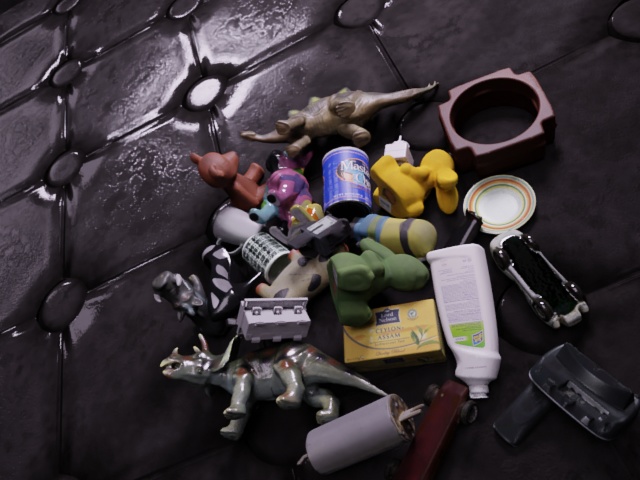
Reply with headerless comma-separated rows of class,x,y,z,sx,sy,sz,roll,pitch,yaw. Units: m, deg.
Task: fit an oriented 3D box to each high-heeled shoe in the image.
high-heeled shoe,-0.223,0.091,1.122,0.145,0.086,0.249,-43,35,-27

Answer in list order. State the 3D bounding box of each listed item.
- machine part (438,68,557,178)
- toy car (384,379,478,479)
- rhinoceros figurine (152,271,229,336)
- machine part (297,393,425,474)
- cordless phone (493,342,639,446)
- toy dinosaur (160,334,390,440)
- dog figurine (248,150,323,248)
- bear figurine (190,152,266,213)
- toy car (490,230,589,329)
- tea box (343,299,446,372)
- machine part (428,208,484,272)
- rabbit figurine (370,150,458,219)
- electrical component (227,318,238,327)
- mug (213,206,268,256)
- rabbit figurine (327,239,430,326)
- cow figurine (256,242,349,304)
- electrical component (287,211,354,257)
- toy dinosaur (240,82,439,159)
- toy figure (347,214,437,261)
machine part,0.356,-0.236,1.091,0.201,0.087,0.201,-19,53,13
toy car,0.180,0.320,0.852,0.089,0.053,0.202,10,62,51
rhinoceros figurine,-0.264,0.130,1.089,0.073,0.190,0.112,-36,35,5
machine part,0.064,0.315,0.870,0.243,0.079,0.079,-33,51,23
cordless phone,0.362,0.259,0.804,0.184,0.088,0.147,-50,54,4
toy dinosaur,-0.077,0.243,0.980,0.405,0.131,0.192,-8,45,8
dog figurine,-0.051,-0.107,1.185,0.108,0.191,0.219,-46,12,42
bear figurine,-0.190,-0.150,1.216,0.120,0.195,0.132,33,77,38
toy car,0.371,0.064,0.922,0.073,0.056,0.202,-29,54,-2
tea box,0.131,0.172,0.955,0.170,0.068,0.098,-14,56,17
machine part,0.261,0.010,1.005,0.084,0.039,0.139,26,90,43
rabbit figurine,0.207,-0.124,1.075,0.173,0.121,0.163,-34,43,-22
electrical component,-0.128,0.148,1.024,0.021,0.094,0.063,-120,42,-63
mug,-0.179,-0.014,1.202,0.107,0.080,0.109,18,64,23
rabbit figurine,0.104,0.069,0.963,0.170,0.121,0.159,-6,21,-8
cow figurine,-0.018,0.076,1.071,0.195,0.085,0.127,-45,49,-8
electrical component,-0.002,-0.003,1.048,0.119,0.047,0.075,-37,35,-23
toy dinosaur,0.051,-0.285,1.211,0.472,0.104,0.199,-10,30,2
toy figure,0.138,-0.007,1.047,0.180,0.089,0.082,15,74,28
